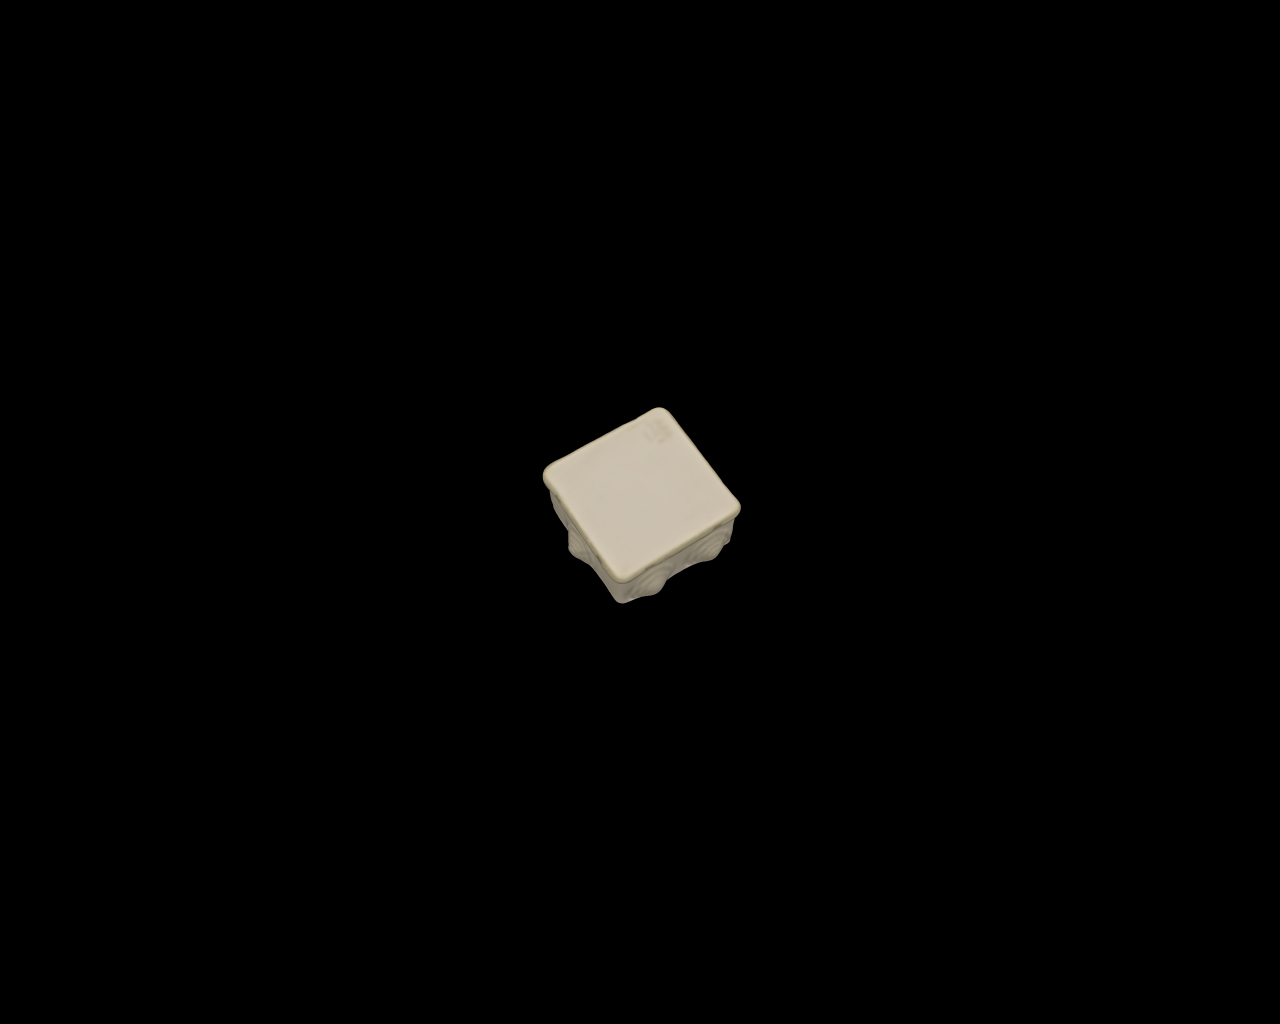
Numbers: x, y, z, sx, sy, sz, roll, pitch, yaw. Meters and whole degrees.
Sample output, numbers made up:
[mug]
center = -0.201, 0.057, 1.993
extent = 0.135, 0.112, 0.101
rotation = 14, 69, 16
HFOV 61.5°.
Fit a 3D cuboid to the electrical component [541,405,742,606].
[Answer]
[electrical component]
center = 0.001, -0.003, 0.650
extent = 0.100, 0.100, 0.048
rotation = -30, -23, -14
